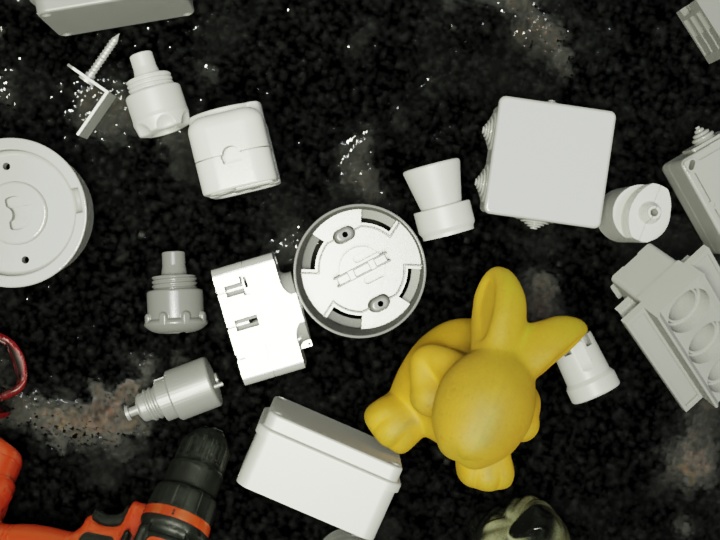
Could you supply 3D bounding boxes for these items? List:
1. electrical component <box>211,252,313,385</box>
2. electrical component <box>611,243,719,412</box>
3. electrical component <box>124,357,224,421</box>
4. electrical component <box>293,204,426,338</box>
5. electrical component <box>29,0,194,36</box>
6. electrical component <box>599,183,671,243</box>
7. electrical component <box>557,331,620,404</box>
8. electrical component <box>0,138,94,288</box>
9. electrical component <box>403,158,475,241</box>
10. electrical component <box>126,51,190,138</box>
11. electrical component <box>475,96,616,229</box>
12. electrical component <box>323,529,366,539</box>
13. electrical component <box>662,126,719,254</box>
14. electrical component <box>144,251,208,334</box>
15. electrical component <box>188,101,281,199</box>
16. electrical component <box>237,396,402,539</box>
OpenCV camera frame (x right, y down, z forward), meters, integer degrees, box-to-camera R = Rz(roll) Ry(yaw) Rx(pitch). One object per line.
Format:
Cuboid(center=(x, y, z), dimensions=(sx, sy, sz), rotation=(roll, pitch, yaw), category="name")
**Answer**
Cuboid(center=(-0.072, 0.035, 0.817), dimensions=(0.056, 0.050, 0.089), rotation=(-16, 92, -1), category="electrical component")
Cuboid(center=(0.239, 0.039, 0.797), dimensions=(0.079, 0.063, 0.121), rotation=(-42, 128, 0), category="electrical component")
Cuboid(center=(-0.141, 0.096, 0.822), dimensions=(0.078, 0.040, 0.040), rotation=(-21, 92, -1), category="electrical component")
Cuboid(center=(0.000, 0.000, 0.812), dimensions=(0.099, 0.064, 0.099), rotation=(0, 92, -2), category="electrical component")
Cuboid(center=(-0.183, -0.216, 0.793), dimensions=(0.113, 0.078, 0.057), rotation=(-10, 89, -2), category="electrical component")
Cuboid(center=(0.209, -0.042, 0.809), dimensions=(0.043, 0.081, 0.043), rotation=(0, 91, -2), category="electrical component")
Cuboid(center=(0.173, 0.075, 0.833), dimensions=(0.040, 0.040, 0.046), rotation=(-25, 86, -1), category="electrical component")
Cuboid(center=(-0.252, -0.042, 0.804), dimensions=(0.108, 0.060, 0.108), rotation=(0, 92, -2), category="electrical component")
Cuboid(center=(0.061, -0.054, 0.822), dimensions=(0.045, 0.045, 0.055), rotation=(-15, 92, -1), category="electrical component")
Cuboid(center=(-0.157, -0.134, 0.814), dimensions=(0.043, 0.043, 0.062), rotation=(-18, 91, -1), category="electrical component")
Cuboid(center=(0.141, -0.081, 0.822), dimensions=(0.100, 0.048, 0.099), rotation=(8, 91, -2), category="electrical component")
Cuboid(center=(-0.009, 0.228, 0.826), dimensions=(0.055, 0.047, 0.055), rotation=(0, 92, -2), category="electrical component")
Cuboid(center=(0.277, -0.066, 0.821), dimensions=(0.062, 0.061, 0.096), rotation=(-30, 92, -1), category="electrical component")
Cuboid(center=(-0.141, 0.017, 0.818), dimensions=(0.048, 0.048, 0.062), rotation=(-3, 85, -2), category="electrical component")
Cuboid(center=(-0.092, -0.088, 0.791), dimensions=(0.054, 0.095, 0.059), rotation=(-14, 92, -1), category="electrical component")
Cuboid(center=(-0.029, 0.146, 0.808), dimensions=(0.113, 0.078, 0.057), rotation=(24, 93, -2), category="electrical component")
